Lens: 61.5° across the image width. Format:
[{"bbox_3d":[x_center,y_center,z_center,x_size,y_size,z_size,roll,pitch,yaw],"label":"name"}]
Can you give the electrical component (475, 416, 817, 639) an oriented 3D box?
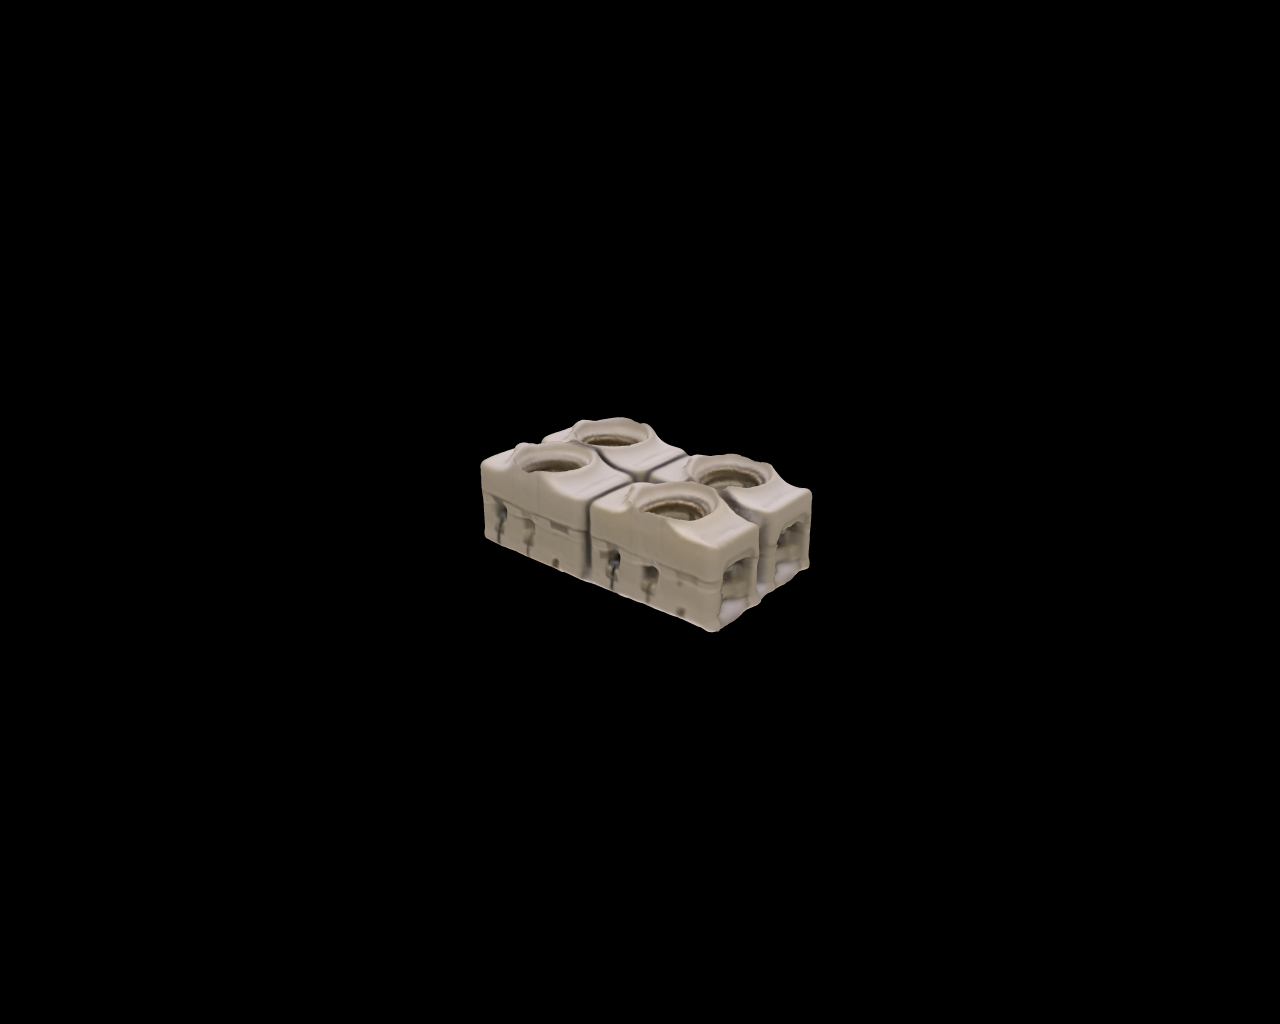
[{"bbox_3d":[0.001,-0.003,0.650,0.186,0.060,0.106,20,32,36],"label":"electrical component"}]
